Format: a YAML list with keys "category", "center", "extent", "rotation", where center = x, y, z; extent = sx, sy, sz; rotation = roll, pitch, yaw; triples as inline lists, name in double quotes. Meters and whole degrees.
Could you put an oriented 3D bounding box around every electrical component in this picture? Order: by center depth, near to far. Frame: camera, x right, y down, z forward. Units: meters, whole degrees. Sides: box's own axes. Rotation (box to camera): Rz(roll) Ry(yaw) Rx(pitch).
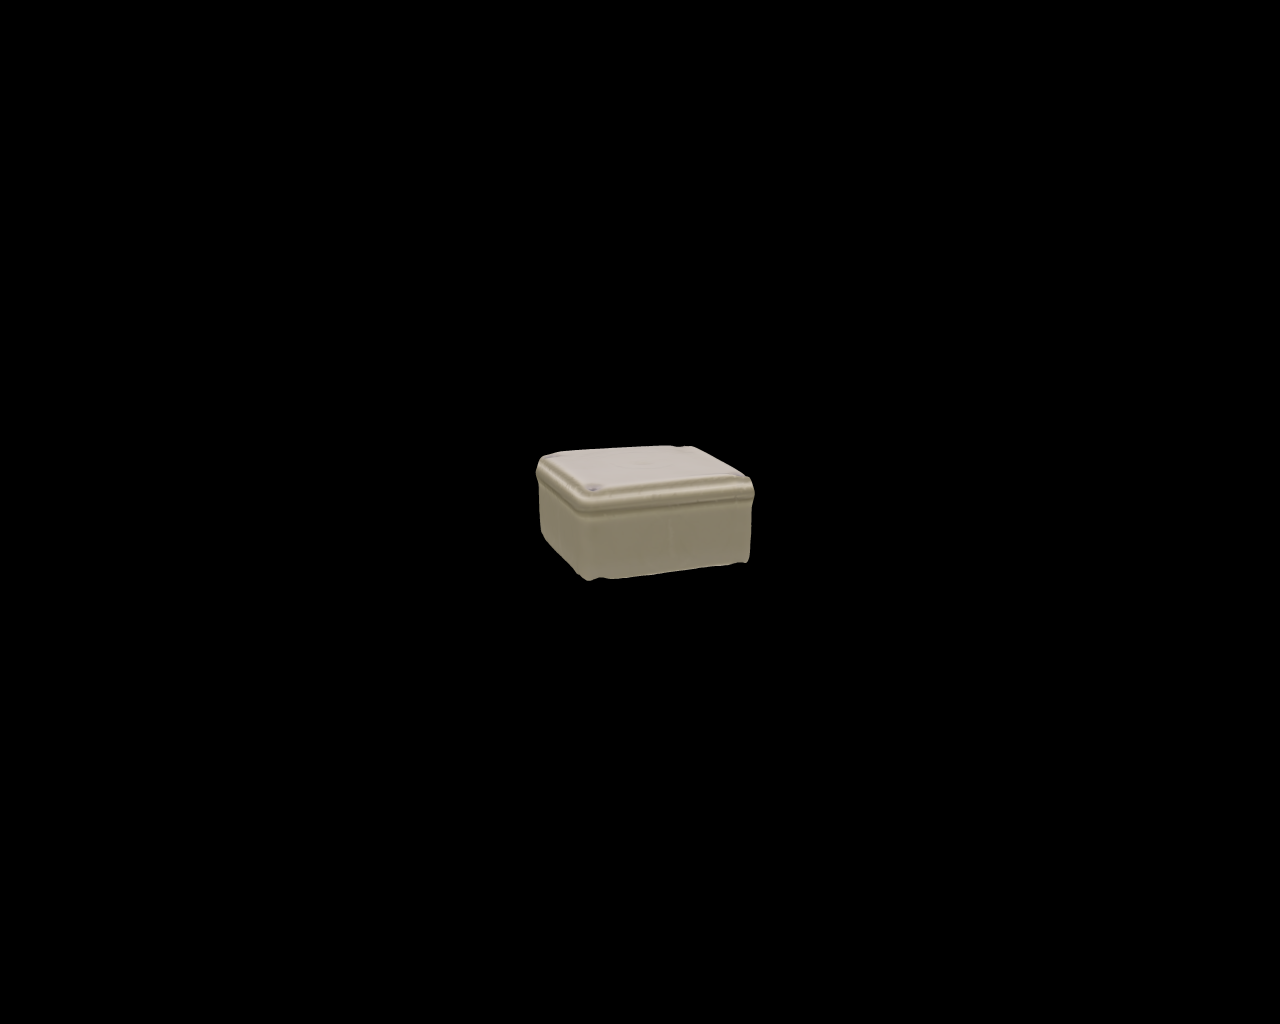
- category: "electrical component"
  center: [0.001, -0.003, 0.650]
  extent: [0.109, 0.056, 0.109]
  rotation: [-5, 16, -18]
